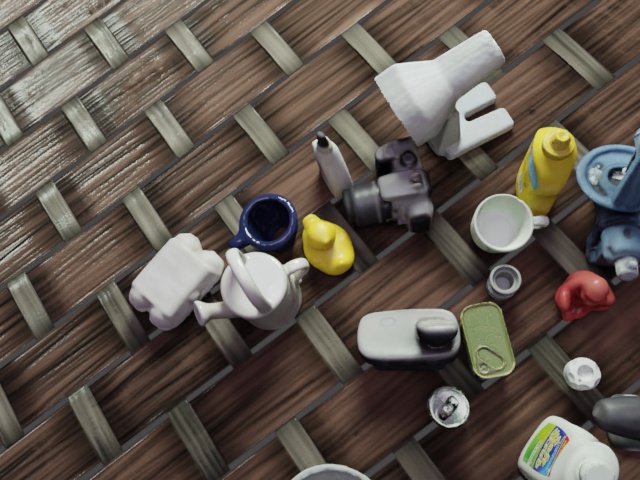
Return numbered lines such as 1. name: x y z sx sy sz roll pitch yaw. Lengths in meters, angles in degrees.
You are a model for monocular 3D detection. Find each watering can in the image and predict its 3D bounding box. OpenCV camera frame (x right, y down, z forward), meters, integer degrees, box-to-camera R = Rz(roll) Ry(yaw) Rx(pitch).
1. watering can: -0.099 0.074 0.837 0.100 0.194 0.173 39 83 18

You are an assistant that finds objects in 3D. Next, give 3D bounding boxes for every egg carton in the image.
1. egg carton: -0.231 0.067 0.927 0.107 0.069 0.150 36 82 17

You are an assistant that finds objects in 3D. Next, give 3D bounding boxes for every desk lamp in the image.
1. desk lamp: 0.192 -0.213 0.867 0.203 0.214 0.118 -27 71 0

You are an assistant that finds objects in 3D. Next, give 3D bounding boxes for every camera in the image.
1. camera: 0.102 -0.082 0.902 0.136 0.101 0.143 -12 72 6

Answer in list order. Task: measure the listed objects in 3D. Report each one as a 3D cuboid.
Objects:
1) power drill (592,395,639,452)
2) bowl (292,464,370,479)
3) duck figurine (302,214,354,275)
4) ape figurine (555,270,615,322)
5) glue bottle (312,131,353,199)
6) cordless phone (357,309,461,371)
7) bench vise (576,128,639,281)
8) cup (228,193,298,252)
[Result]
1. power drill: 0.428 0.225 0.698 0.229 0.208 0.075 1 73 10
2. bowl: 0.019 0.393 0.784 0.167 0.075 0.167 -3 73 9
3. duck figurine: 0.008 0.003 0.899 0.077 0.086 0.104 -36 71 -3
4. ape figurine: 0.380 0.076 0.813 0.077 0.092 0.076 15 76 13
5. glue bottle: 0.014 -0.126 0.891 0.037 0.173 0.078 -32 71 -1
6. cordless phone: 0.121 0.128 0.789 0.147 0.185 0.094 -7 72 7
7. bench vise: 0.431 -0.059 0.778 0.121 0.220 0.207 -15 71 5
8. cup: -0.083 -0.009 0.913 0.118 0.095 0.091 -33 71 -2
